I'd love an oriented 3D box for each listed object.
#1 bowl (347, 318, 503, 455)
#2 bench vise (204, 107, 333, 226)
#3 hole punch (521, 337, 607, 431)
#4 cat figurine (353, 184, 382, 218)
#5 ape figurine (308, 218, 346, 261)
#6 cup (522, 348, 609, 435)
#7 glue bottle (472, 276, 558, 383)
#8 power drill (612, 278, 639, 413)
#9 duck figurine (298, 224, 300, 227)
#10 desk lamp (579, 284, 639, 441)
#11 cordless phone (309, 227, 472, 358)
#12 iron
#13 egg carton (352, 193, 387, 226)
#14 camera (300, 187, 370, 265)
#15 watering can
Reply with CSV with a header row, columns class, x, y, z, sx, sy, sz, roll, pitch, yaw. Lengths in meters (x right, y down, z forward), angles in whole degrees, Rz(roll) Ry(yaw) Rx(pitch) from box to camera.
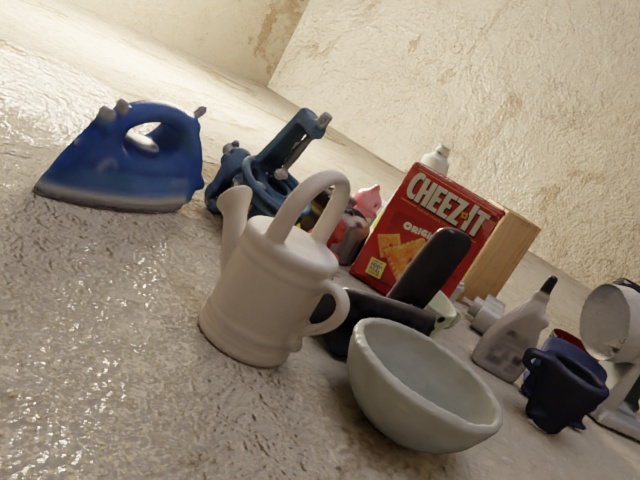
class,x,y,z,sx,sy,sz,roll,pitch,yaw
bowl,0.090,0.153,0.565,0.167,0.074,0.167,28,15,-8
bench vise,-0.080,-0.112,0.833,0.207,0.219,0.122,36,16,22
hole punch,0.371,0.212,0.864,0.108,0.091,0.101,34,16,16
cat figurine,0.080,-0.073,1.203,0.128,0.117,0.067,11,23,-49
ape figurine,0.008,0.003,0.870,0.076,0.092,0.078,29,15,-3
cup,0.309,0.204,0.767,0.118,0.095,0.092,29,15,-2
glue bottle,0.303,0.127,0.857,0.078,0.173,0.037,30,15,1
power drill,0.598,0.207,1.074,0.229,0.208,0.076,30,15,0
duck figurine,-0.056,-0.053,0.945,0.077,0.086,0.105,33,15,13
desk lamp,0.499,0.193,0.926,0.204,0.213,0.118,26,15,-15
cordless phone,0.085,0.052,0.674,0.148,0.185,0.094,19,18,-35
iron,-0.234,-0.121,0.730,0.118,0.141,0.259,33,15,13
egg carton,0.137,-0.058,1.353,0.151,0.069,0.107,24,16,-19
camera,0.041,-0.031,1.026,0.142,0.101,0.137,40,18,35
watering can,-0.039,0.013,0.554,0.173,0.194,0.101,31,15,5
